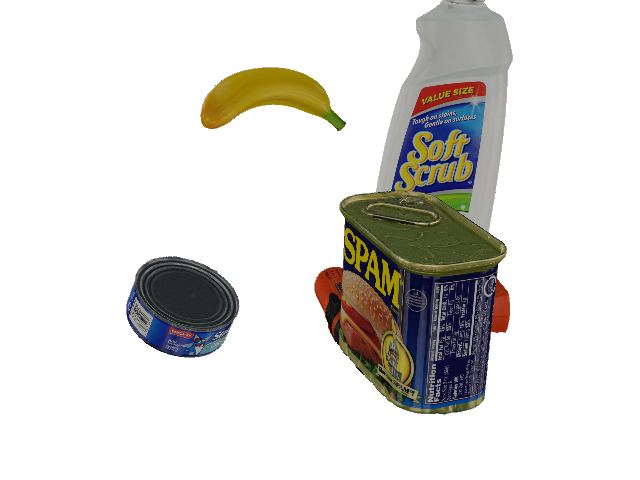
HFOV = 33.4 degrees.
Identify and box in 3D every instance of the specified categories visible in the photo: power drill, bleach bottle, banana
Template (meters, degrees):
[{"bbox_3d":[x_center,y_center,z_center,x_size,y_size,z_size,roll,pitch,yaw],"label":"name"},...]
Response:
[{"bbox_3d":[0.099,0.074,1.122,0.187,0.057,0.184,-7,29,-13],"label":"power drill"},{"bbox_3d":[0.093,-0.084,0.846,0.103,0.251,0.068,10,22,14],"label":"bleach bottle"},{"bbox_3d":[-0.052,-0.142,1.057,0.197,0.070,0.037,-7,-37,-47],"label":"banana"}]

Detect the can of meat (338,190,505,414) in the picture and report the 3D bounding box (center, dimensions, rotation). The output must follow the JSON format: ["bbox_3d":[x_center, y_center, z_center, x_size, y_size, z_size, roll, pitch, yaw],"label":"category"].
[{"bbox_3d":[0.048,0.030,0.550,0.057,0.084,0.102,-7,24,-21],"label":"can of meat"}]

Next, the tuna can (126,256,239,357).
[{"bbox_3d":[-0.110,0.053,0.850,0.086,0.034,0.086,18,33,-12],"label":"tuna can"}]
